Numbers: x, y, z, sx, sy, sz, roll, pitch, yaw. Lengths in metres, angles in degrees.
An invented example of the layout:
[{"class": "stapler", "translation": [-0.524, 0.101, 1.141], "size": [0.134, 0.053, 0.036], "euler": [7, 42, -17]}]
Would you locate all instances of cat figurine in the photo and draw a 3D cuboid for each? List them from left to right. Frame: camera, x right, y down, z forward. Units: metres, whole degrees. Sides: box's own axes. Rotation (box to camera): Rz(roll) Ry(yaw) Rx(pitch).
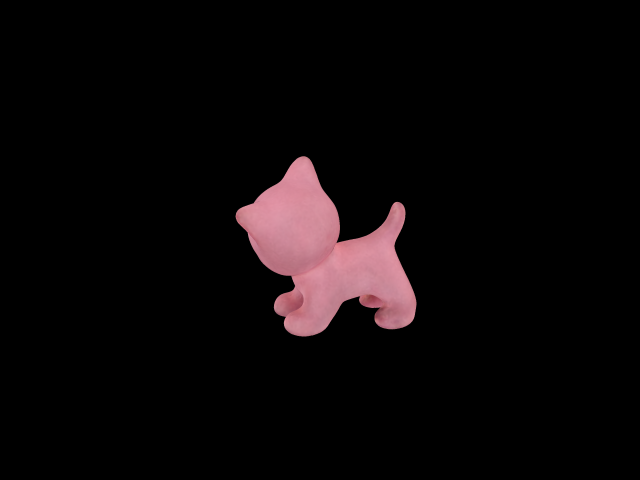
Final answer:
[{"class": "cat figurine", "translation": [0.004, 0.001, 0.400], "size": [0.128, 0.118, 0.067], "euler": [-4, 14, -15]}]
